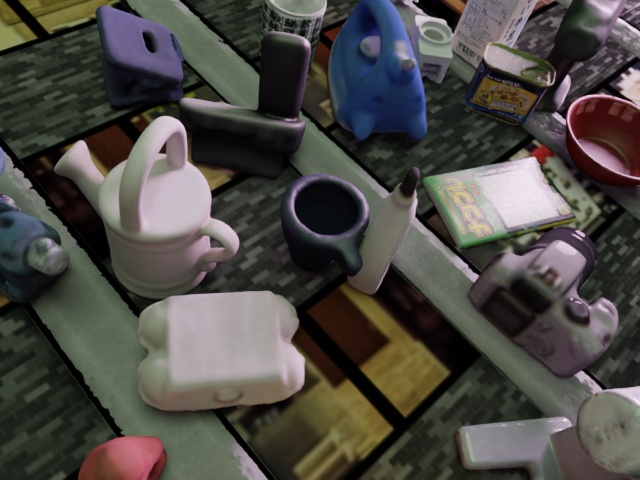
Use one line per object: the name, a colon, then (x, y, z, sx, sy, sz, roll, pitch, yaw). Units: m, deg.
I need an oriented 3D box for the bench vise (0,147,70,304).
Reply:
bench vise: (-0.306, -0.054, 0.496, 0.207, 0.220, 0.121, 16, 55, -1)

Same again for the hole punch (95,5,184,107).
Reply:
hole punch: (-0.221, -0.233, 0.712, 0.101, 0.091, 0.108, -11, 60, -19)

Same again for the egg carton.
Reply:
egg carton: (-0.091, 0.103, 0.530, 0.150, 0.069, 0.107, -3, 58, -14)

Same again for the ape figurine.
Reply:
ape figurine: (-0.154, 0.185, 0.448, 0.076, 0.092, 0.078, 37, 57, 13)

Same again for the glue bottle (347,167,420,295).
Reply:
glue bottle: (0.072, -0.015, 0.581, 0.037, 0.173, 0.078, 27, 56, 7)

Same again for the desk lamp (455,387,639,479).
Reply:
desk lamp: (0.251, 0.173, 0.469, 0.203, 0.213, 0.118, -1, 57, -13)

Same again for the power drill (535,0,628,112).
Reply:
power drill: (0.365, -0.297, 0.810, 0.075, 0.208, 0.230, 29, 56, 8)

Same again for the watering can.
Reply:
watering can: (-0.159, -0.033, 0.530, 0.173, 0.194, 0.101, 6, 56, -8)

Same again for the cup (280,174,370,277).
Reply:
cup: (0.006, 0.002, 0.603, 0.092, 0.095, 0.117, -19, 63, -23)

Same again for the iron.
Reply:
iron: (0.075, -0.256, 0.761, 0.119, 0.141, 0.258, -4, 58, -14)

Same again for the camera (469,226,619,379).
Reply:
camera: (0.262, 0.049, 0.623, 0.143, 0.101, 0.137, 42, 58, 16)

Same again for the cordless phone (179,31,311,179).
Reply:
cordless phone: (-0.082, -0.166, 0.640, 0.147, 0.185, 0.094, 7, 56, -7)
